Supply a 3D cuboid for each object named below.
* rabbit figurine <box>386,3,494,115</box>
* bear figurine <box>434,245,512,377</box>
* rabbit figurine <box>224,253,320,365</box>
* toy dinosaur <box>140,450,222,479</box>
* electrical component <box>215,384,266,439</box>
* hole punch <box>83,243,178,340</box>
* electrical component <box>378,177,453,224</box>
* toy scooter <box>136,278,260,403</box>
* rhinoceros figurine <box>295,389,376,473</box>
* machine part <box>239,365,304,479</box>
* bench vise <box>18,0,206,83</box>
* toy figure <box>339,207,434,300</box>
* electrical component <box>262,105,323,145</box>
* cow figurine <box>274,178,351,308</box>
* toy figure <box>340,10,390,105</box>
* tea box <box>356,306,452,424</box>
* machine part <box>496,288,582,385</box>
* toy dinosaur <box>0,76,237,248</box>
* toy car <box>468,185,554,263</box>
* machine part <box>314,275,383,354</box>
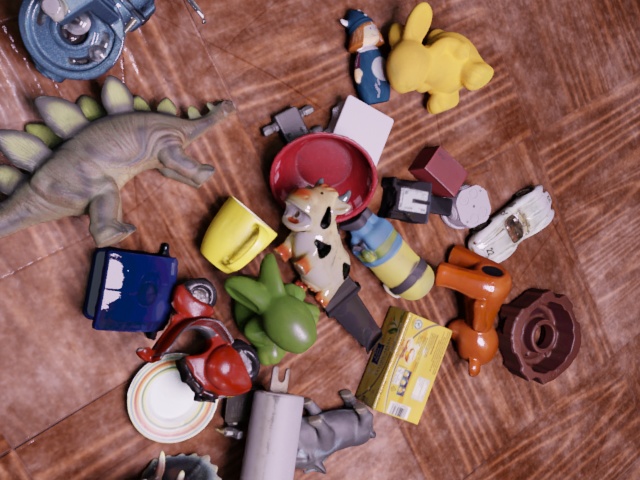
[{"bbox_3d":[0.170,-0.286,0.852,0.173,0.122,0.162,-21,93,-36],"label":"rabbit figurine"},{"bbox_3d":[0.260,0.127,0.940,0.120,0.132,0.195,-37,142,-50],"label":"bear figurine"},{"bbox_3d":[-0.056,0.098,0.769,0.121,0.170,0.159,-33,104,-18],"label":"rabbit figurine"},{"bbox_3d":[-0.148,0.452,0.784,0.404,0.131,0.192,43,78,-24],"label":"toy dinosaur"},{"bbox_3d":[-0.120,0.254,0.818,0.078,0.045,0.102,13,87,-20],"label":"electrical component"},{"bbox_3d":[-0.255,0.069,0.736,0.116,0.092,0.142,10,85,-25],"label":"hole punch"},{"bbox_3d":[0.163,-0.065,0.913,0.119,0.048,0.074,4,92,-22],"label":"electrical component"},{"bbox_3d":[-0.172,0.154,0.740,0.135,0.075,0.183,-36,100,-39],"label":"toy scooter"},{"bbox_3d":[-0.003,0.314,0.858,0.190,0.073,0.112,-14,108,-22],"label":"rhinoceros figurine"},{"bbox_3d":[-0.071,0.306,0.772,0.079,0.079,0.243,14,71,-22],"label":"machine part"},{"bbox_3d":[-0.268,-0.275,0.643,0.224,0.241,0.128,-31,108,-1],"label":"bench vise"},{"bbox_3d":[0.111,0.026,0.875,0.082,0.089,0.180,-42,109,-7],"label":"toy figure"},{"bbox_3d":[-0.043,-0.172,0.841,0.094,0.021,0.063,-31,103,-20],"label":"electrical component"},{"bbox_3d":[-0.002,-0.002,0.798,0.127,0.086,0.194,-48,142,-20],"label":"cow figurine"},{"bbox_3d":[0.078,-0.297,0.867,0.064,0.058,0.154,-28,108,-64],"label":"toy figure"},{"bbox_3d":[0.141,0.209,0.906,0.098,0.068,0.169,27,82,-21],"label":"tea box"},{"bbox_3d":[0.414,0.180,1.020,0.179,0.056,0.179,-1,93,-23],"label":"machine part"},{"bbox_3d":[-0.306,-0.087,0.703,0.471,0.105,0.198,-38,98,-25],"label":"toy dinosaur"},{"bbox_3d":[0.354,-0.027,0.986,0.202,0.056,0.073,-35,104,-16],"label":"toy car"},{"bbox_3d":[0.055,0.121,0.886,0.084,0.039,0.138,-40,104,-21],"label":"machine part"}]
